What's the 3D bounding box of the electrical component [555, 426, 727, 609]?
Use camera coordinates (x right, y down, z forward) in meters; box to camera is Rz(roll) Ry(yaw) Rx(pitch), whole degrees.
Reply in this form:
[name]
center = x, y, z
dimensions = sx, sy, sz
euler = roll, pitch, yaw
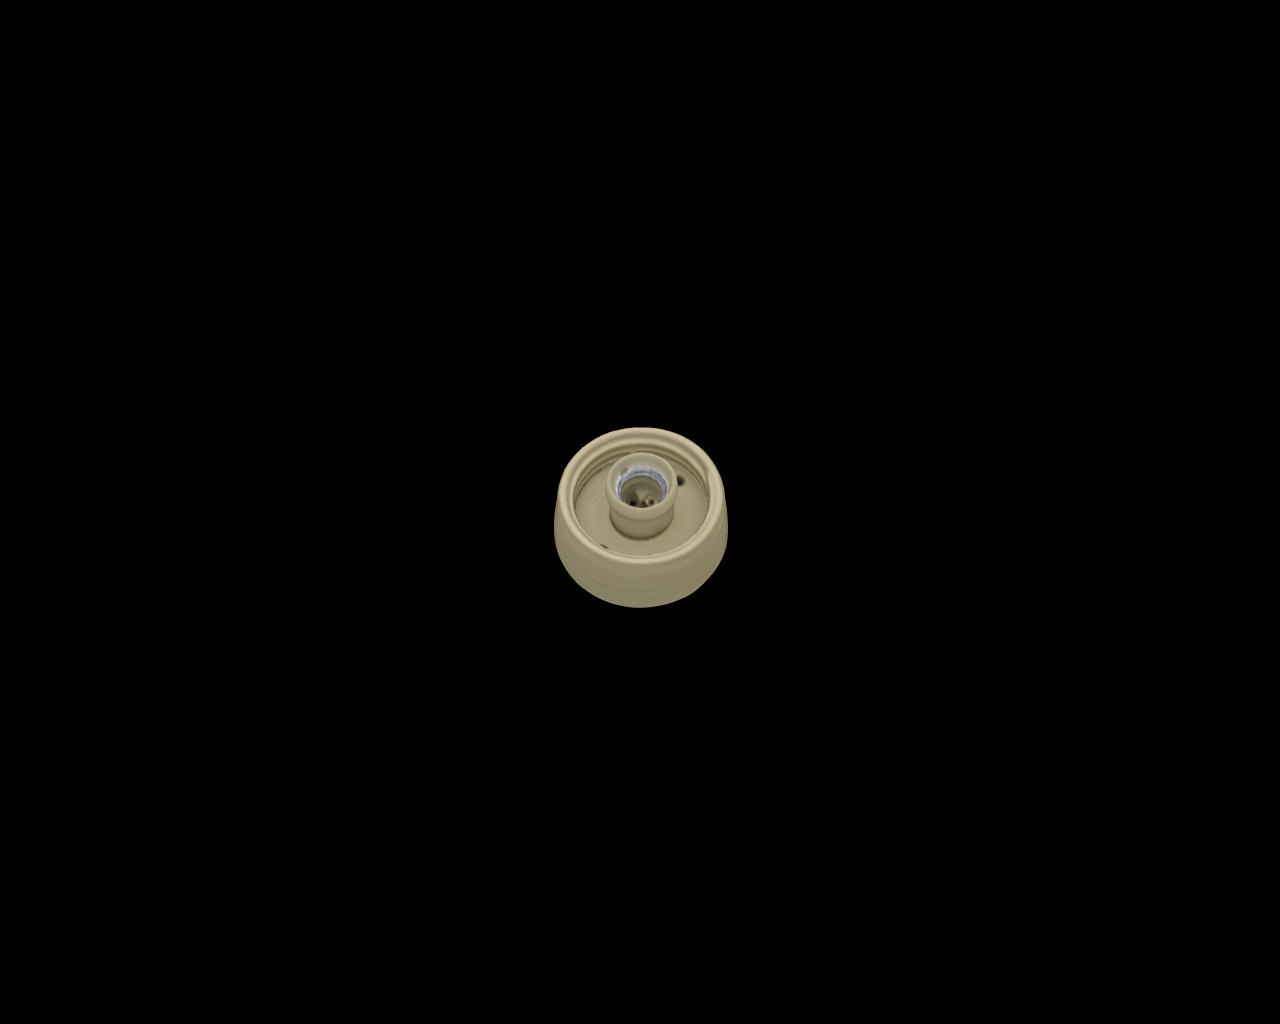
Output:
[electrical component]
center = 0.001, -0.003, 0.650
dimensions = 0.108, 0.108, 0.060
euler = 0, -33, 0
